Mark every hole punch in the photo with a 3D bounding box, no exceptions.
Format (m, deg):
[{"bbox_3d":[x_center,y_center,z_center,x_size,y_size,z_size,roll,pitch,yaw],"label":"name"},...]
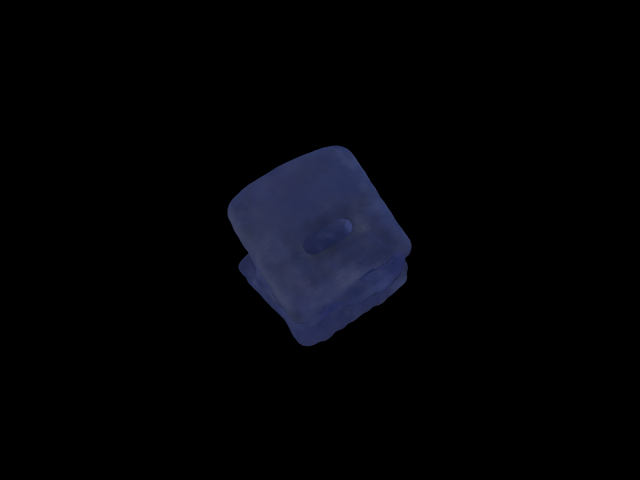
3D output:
[{"bbox_3d":[0.004,0.001,0.400,0.109,0.091,0.101,-31,58,-22],"label":"hole punch"}]
